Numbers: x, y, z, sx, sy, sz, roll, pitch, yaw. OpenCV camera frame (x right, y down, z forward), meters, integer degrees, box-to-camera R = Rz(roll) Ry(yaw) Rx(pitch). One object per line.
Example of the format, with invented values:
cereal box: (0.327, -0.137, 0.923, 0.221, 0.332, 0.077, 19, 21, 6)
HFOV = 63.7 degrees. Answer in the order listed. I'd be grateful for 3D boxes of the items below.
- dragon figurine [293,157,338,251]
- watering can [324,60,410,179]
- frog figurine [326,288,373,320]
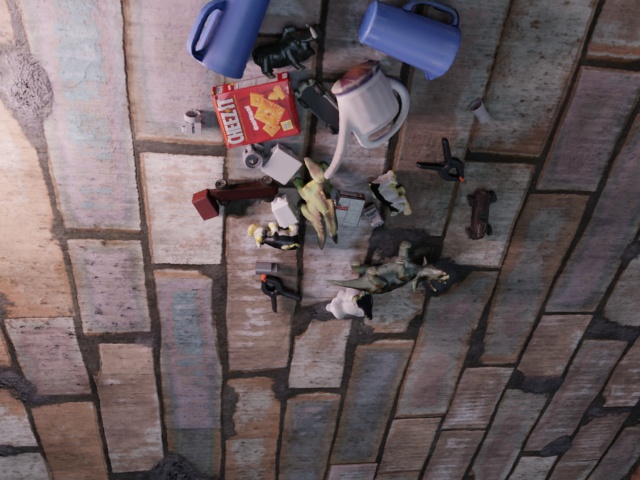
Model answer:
dragon figurine: (0.005, -0.077, 1.531, 0.122, 0.248, 0.401, -14, 124, -3)
watering can: (0.104, -0.338, 1.391, 0.351, 0.104, 0.221, -41, 117, -18)
frog figurine: (0.108, 0.229, 1.860, 0.136, 0.125, 0.158, 31, 152, -35)
